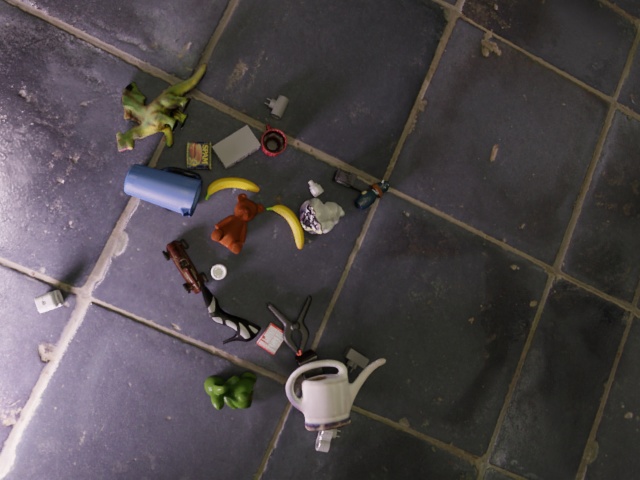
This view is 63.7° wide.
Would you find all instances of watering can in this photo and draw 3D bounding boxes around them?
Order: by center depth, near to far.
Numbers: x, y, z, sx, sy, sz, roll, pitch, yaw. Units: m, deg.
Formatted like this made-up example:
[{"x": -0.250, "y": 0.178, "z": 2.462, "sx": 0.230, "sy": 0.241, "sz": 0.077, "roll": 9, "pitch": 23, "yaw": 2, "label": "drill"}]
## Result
[{"x": 0.062, "y": 0.504, "z": 1.697, "sx": 0.348, "sy": 0.103, "sz": 0.225, "roll": -4, "pitch": 87, "yaw": -13, "label": "watering can"}]

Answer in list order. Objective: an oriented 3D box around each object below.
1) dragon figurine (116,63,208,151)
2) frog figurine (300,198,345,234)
[{"x": -0.577, "y": -0.477, "z": 1.794, "sx": 0.243, "sy": 0.121, "sz": 0.414, "roll": 23, "pitch": 80, "yaw": -1, "label": "dragon figurine"}, {"x": 0.006, "y": -0.095, "z": 1.891, "sx": 0.162, "sy": 0.120, "sz": 0.138, "roll": -31, "pitch": 84, "yaw": -47, "label": "frog figurine"}]
